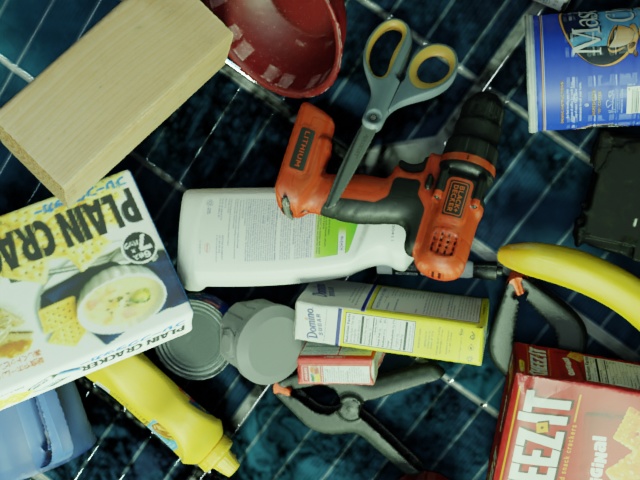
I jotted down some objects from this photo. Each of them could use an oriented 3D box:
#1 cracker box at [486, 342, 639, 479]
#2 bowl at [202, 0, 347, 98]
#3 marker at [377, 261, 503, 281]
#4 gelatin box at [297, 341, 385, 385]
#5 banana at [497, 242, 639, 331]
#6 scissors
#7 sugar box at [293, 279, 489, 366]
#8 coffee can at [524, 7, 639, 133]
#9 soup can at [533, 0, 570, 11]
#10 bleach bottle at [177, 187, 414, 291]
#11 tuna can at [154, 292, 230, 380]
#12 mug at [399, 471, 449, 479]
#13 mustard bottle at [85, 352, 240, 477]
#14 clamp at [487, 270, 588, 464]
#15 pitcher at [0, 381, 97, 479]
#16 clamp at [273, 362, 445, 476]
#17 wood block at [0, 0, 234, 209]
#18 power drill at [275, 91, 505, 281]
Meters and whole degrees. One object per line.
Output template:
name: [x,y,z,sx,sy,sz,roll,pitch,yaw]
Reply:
cracker box: [0.271,0.197,0.985,0.214,0.072,0.164,9,111,6]
bowl: [-0.031,-0.211,0.963,0.162,0.055,0.162,28,143,24]
marker: [0.116,0.027,1.032,0.121,0.020,0.020,3,104,10]
gelatin box: [0.022,0.112,1.034,0.073,0.089,0.030,0,106,11]
banana: [0.257,0.050,0.975,0.197,0.037,0.070,34,127,-8]
scissors: [0.068,-0.110,0.950,0.096,0.016,0.201,8,67,5]
sugar box: [0.070,0.076,1.015,0.176,0.093,0.048,5,103,11]
coffee can: [0.249,-0.148,0.921,0.140,0.102,0.103,-2,103,11]
soup can: [0.178,-0.248,0.930,0.102,0.068,0.068,23,106,4]
bleach bottle: [-0.007,0.001,1.022,0.251,0.068,0.102,2,83,9]
tuna can: [-0.125,0.097,1.089,0.086,0.033,0.086,3,104,11]
mug: [0.091,0.286,1.066,0.117,0.081,0.093,-18,99,14]
mustard bottle: [-0.158,0.171,1.083,0.191,0.096,0.058,43,72,-2]
clamp: [0.210,0.132,1.030,0.165,0.036,0.210,-24,101,15]
pitcher: [-0.319,0.118,1.080,0.149,0.145,0.243,-14,97,12]
clamp: [0.038,0.174,1.073,0.171,0.039,0.120,5,98,14]
wood block: [-0.186,-0.137,0.968,0.091,0.090,0.206,44,76,0]
power drill: [0.065,-0.068,0.972,0.188,0.057,0.184,14,70,12]
